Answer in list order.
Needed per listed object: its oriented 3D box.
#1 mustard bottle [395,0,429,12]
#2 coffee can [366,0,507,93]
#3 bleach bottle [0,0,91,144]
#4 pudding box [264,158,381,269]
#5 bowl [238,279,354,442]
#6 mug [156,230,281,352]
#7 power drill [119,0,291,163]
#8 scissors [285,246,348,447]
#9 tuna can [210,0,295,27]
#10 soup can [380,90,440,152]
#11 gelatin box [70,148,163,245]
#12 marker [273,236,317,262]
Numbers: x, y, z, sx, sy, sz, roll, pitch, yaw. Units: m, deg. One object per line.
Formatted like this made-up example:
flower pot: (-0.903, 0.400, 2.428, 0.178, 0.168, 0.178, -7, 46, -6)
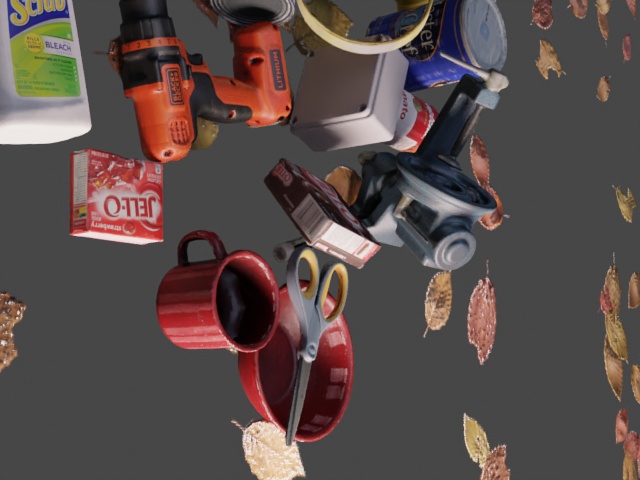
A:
mustard bottle: (0.108, -0.359, 1.322, 0.096, 0.058, 0.191, -59, 144, -55)
coffee can: (0.141, -0.238, 1.296, 0.102, 0.141, 0.103, 12, 74, -51)
bleach bottle: (-0.249, -0.206, 0.854, 0.102, 0.068, 0.251, -6, 87, -53)
pudding box: (0.002, -0.028, 1.116, 0.089, 0.039, 0.114, 25, 24, -47)
bowl: (-0.033, 0.122, 1.079, 0.161, 0.055, 0.162, 13, 74, -51)
mug: (-0.100, 0.048, 0.983, 0.093, 0.082, 0.117, -33, 110, -50)
power drill: (-0.113, -0.173, 1.028, 0.187, 0.057, 0.184, -14, 98, -49)
scissors: (-0.020, 0.091, 1.040, 0.096, 0.016, 0.201, 51, 46, -32)
tuna can: (-0.067, -0.250, 1.076, 0.086, 0.086, 0.034, 28, 62, -47)
soup can: (0.089, -0.147, 1.274, 0.102, 0.069, 0.068, 20, 68, -48)
gelatin box: (-0.177, -0.037, 0.941, 0.089, 0.030, 0.073, 10, 76, -51)
marker: (-0.008, 0.001, 1.163, 0.120, 0.020, 0.020, -21, 101, -52)
